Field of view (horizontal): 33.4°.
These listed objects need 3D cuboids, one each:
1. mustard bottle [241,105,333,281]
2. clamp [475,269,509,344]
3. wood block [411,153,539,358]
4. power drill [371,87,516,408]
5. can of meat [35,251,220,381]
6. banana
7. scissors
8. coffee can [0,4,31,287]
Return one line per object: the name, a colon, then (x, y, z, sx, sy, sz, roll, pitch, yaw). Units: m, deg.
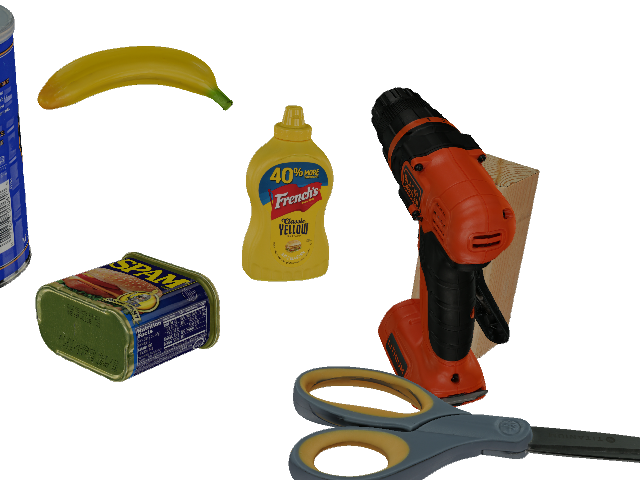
mustard bottle: (-0.034, -0.053, 1.172, 0.096, 0.192, 0.058, -2, 19, -17)
clamp: (0.122, 0.036, 0.978, 0.039, 0.171, 0.120, -11, 13, 34)
wood block: (0.167, 0.016, 1.180, 0.090, 0.206, 0.090, 21, 26, 30)
power drill: (0.073, 0.006, 0.732, 0.057, 0.188, 0.184, -9, 35, -10)
can of meat: (-0.136, 0.052, 0.745, 0.102, 0.057, 0.083, 16, 24, 36)
banana: (-0.181, -0.159, 1.035, 0.197, 0.070, 0.037, -5, -39, -30)
scissors: (0.073, 0.099, 0.485, 0.202, 0.016, 0.096, 12, 32, 22)
coffee can: (-0.212, -0.051, 0.573, 0.103, 0.140, 0.103, 3, 27, -1)
